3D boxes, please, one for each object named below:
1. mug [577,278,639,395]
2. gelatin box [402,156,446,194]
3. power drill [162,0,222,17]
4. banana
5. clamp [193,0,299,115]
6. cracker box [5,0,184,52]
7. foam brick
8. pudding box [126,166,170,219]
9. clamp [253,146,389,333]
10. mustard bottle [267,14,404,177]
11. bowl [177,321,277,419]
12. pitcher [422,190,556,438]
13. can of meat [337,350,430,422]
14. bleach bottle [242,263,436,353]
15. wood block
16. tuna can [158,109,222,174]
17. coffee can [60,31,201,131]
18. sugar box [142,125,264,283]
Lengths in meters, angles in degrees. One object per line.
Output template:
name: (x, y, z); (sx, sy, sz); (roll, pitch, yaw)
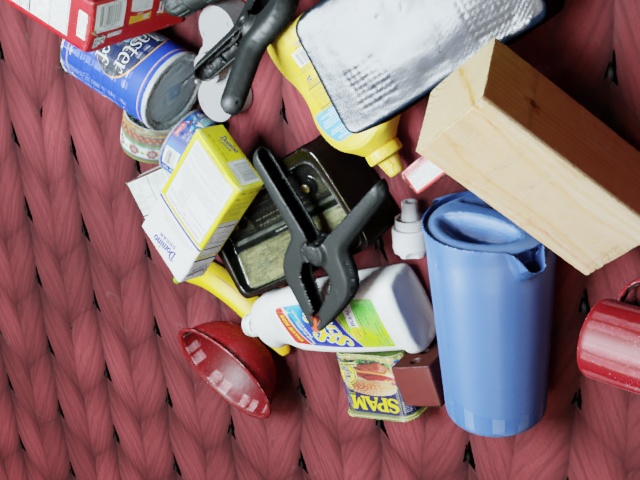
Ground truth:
mug: (0.305, 0.093, 1.029); (0.082, 0.093, 0.117); (16, 92, 37)
gelatin box: (0.133, -0.089, 1.067); (0.030, 0.073, 0.089); (54, 135, 3)
power drill: (-0.128, -0.348, 1.129); (0.185, 0.057, 0.187); (-24, 100, 30)
banana: (-0.112, 0.076, 1.386); (0.198, 0.037, 0.070); (34, 150, 22)
clamp: (-0.067, -0.210, 1.106); (0.172, 0.039, 0.120); (-52, 41, 20)
cracker box: (-0.280, -0.304, 1.217); (0.214, 0.163, 0.072); (33, 128, 20)
foam brick: (0.127, 0.146, 1.200); (0.053, 0.078, 0.051); (-7, 111, 41)
pudding box: (-0.187, -0.055, 1.368); (0.114, 0.039, 0.090); (-17, 102, 41)
clamp: (-0.008, 0.001, 1.154); (0.165, 0.036, 0.210); (24, 127, 27)
mustard bottle: (0.030, -0.151, 1.125); (0.096, 0.058, 0.191); (-31, 92, 35)
bowl: (-0.109, 0.158, 1.392); (0.162, 0.055, 0.162); (33, 152, 20)
pitcher: (0.173, 0.073, 1.101); (0.145, 0.149, 0.243); (5, 121, 20)
can of meat: (0.074, 0.163, 1.268); (0.102, 0.057, 0.084); (0, 111, 39)
bleach bottle: (0.010, 0.094, 1.261); (0.251, 0.068, 0.102); (-13, 112, 39)
wood block: (0.199, -0.072, 0.954); (0.206, 0.090, 0.090); (34, 136, -17)
tuna can: (-0.152, -0.112, 1.275); (0.034, 0.086, 0.086); (36, 131, 15)
coffee can: (-0.222, -0.208, 1.266); (0.140, 0.102, 0.103); (34, 131, 20)
sugar box: (-0.138, -0.040, 1.236); (0.093, 0.048, 0.176); (55, 136, 19)
